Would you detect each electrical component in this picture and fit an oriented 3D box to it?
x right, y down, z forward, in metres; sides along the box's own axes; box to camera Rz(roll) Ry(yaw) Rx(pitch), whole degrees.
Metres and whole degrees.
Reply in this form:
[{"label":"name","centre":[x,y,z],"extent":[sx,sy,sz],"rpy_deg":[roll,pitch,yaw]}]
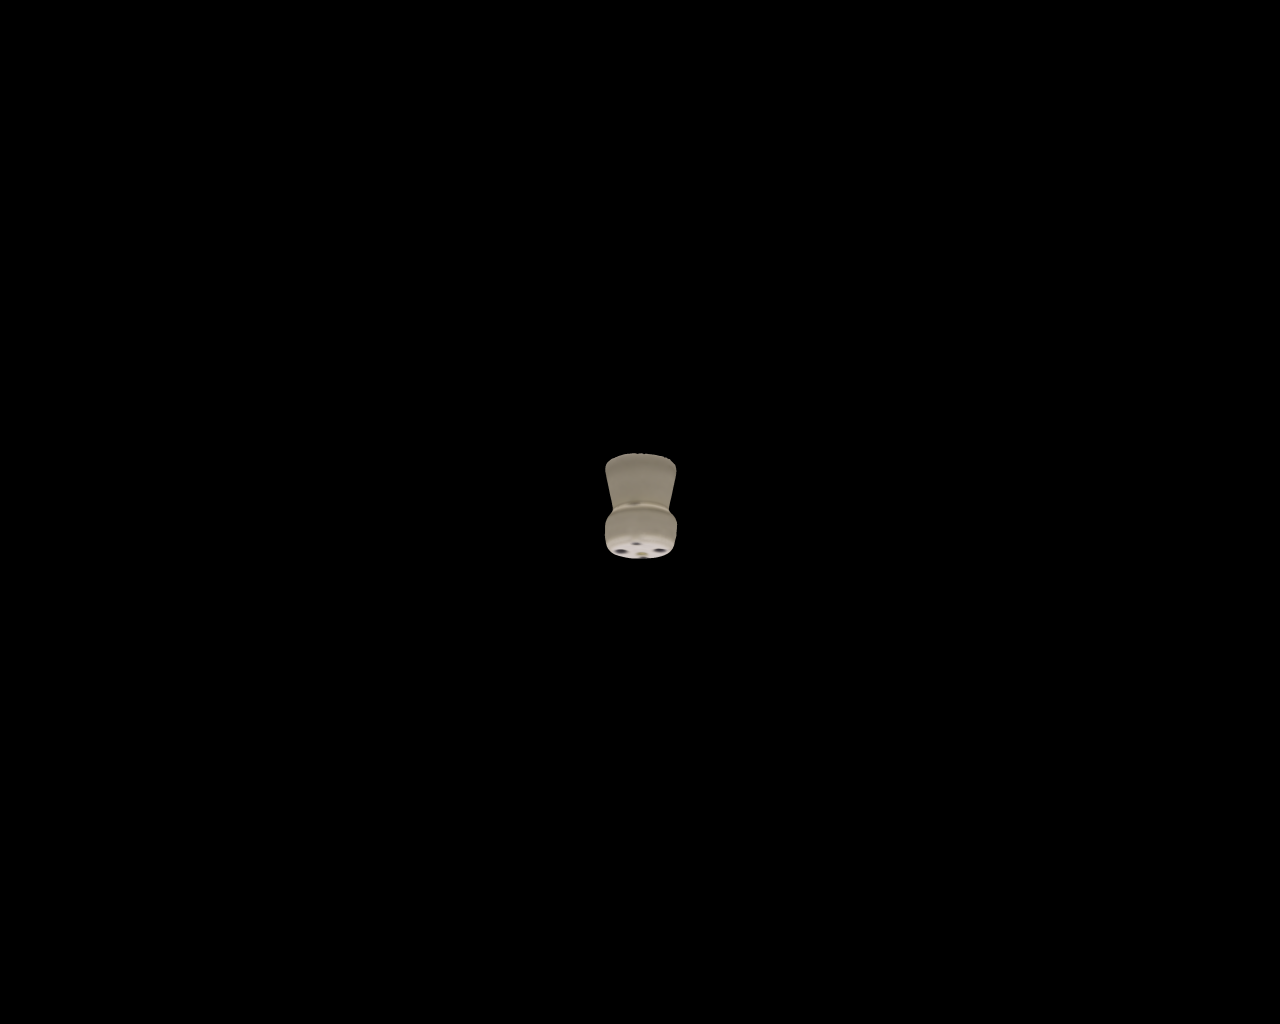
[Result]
[{"label":"electrical component","centre":[0.001,-0.003,0.650],"extent":[0.045,0.055,0.044],"rpy_deg":[0,-19,0]}]
